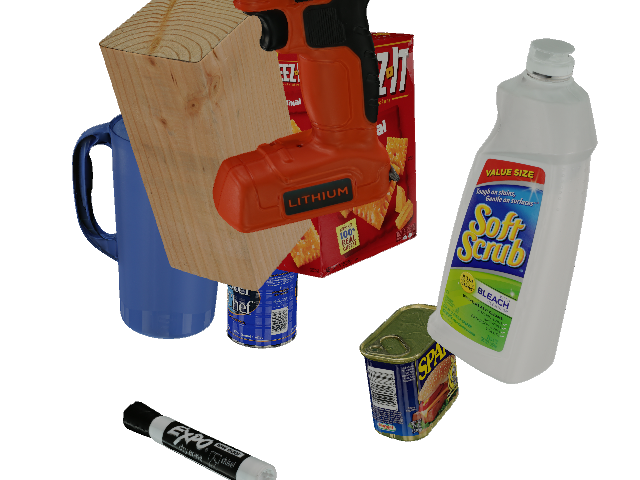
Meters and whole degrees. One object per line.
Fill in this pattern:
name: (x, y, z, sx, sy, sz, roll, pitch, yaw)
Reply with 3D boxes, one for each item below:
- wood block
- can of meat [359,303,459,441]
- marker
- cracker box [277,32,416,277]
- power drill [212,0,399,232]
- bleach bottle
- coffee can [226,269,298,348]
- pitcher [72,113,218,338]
wood block: (-0.080, -0.074, 0.805, 0.090, 0.206, 0.090, 14, 46, 29)
can of meat: (0.082, 0.116, 0.943, 0.058, 0.084, 0.101, 6, 25, 31)
marker: (-0.077, 0.123, 0.645, 0.121, 0.020, 0.020, 16, 10, 38)
cracker box: (0.025, -0.088, 1.038, 0.072, 0.214, 0.163, 10, 20, 38)
power drill: (-0.025, -0.098, 0.575, 0.184, 0.188, 0.057, -13, 39, -18)
bleach bottle: (0.140, -0.023, 0.768, 0.067, 0.251, 0.103, -21, 38, -35)
coffee can: (-0.082, 0.068, 1.523, 0.103, 0.140, 0.103, 2, 22, -1)
pitcher: (-0.176, -0.019, 1.176, 0.149, 0.243, 0.144, 25, 31, 35)
